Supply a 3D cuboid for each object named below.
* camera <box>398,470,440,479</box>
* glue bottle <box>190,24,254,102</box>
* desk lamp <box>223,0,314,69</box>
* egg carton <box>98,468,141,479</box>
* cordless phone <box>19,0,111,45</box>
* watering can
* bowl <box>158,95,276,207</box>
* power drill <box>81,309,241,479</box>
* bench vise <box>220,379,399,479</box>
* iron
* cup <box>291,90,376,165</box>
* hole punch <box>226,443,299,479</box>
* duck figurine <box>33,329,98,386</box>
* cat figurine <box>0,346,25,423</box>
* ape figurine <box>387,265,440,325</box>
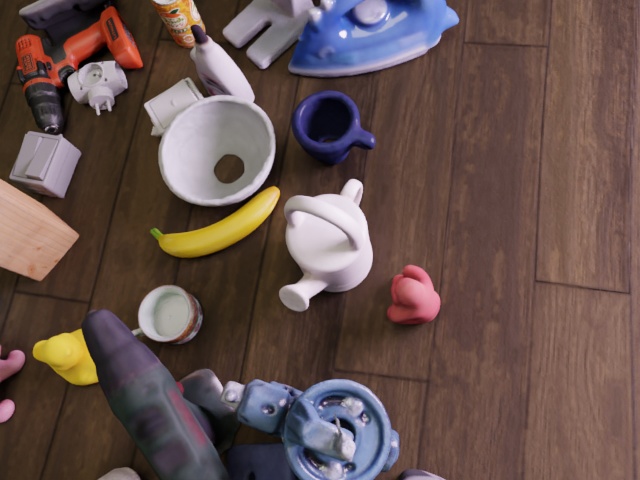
[{"bbox_3d":[0.074,0.321,0.638,0.136,0.101,0.143,22,77,14],"label":"camera"},{"bbox_3d":[-0.147,-0.245,0.803,0.078,0.173,0.037,29,79,15],"label":"glue bottle"},{"bbox_3d":[-0.061,-0.390,0.815,0.117,0.214,0.203,42,82,17],"label":"desk lamp"},{"bbox_3d":[-0.269,0.353,0.691,0.150,0.069,0.107,-37,72,-4],"label":"egg carton"},{"bbox_3d":[-0.413,-0.402,0.881,0.147,0.185,0.094,-28,71,-1],"label":"cordless phone"},{"bbox_3d":[0.008,0.003,0.695,0.100,0.194,0.173,2,73,9],"label":"watering can"},{"bbox_3d":[-0.137,-0.116,0.814,0.167,0.075,0.167,-2,73,7],"label":"bowl"},{"bbox_3d":[-0.169,0.190,0.654,0.075,0.208,0.229,-36,72,-4],"label":"power drill"},{"bbox_3d":[-0.019,0.212,0.621,0.207,0.220,0.121,0,73,8],"label":"bench vise"},{"bbox_3d":[0.064,-0.324,0.816,0.258,0.141,0.118,-22,71,1],"label":"iron"},{"bbox_3d":[0.025,-0.140,0.789,0.117,0.095,0.092,24,78,14],"label":"cup"},{"bbox_3d":[-0.067,0.295,0.670,0.101,0.091,0.108,-6,72,6],"label":"hole punch"},{"bbox_3d":[-0.322,0.150,0.752,0.104,0.086,0.077,3,73,9],"label":"duck figurine"},{"bbox_3d":[-0.453,0.171,0.746,0.067,0.118,0.128,0,73,8],"label":"cat figurine"},{"bbox_3d":[0.113,0.069,0.715,0.076,0.092,0.078,40,82,17],"label":"ape figurine"}]
